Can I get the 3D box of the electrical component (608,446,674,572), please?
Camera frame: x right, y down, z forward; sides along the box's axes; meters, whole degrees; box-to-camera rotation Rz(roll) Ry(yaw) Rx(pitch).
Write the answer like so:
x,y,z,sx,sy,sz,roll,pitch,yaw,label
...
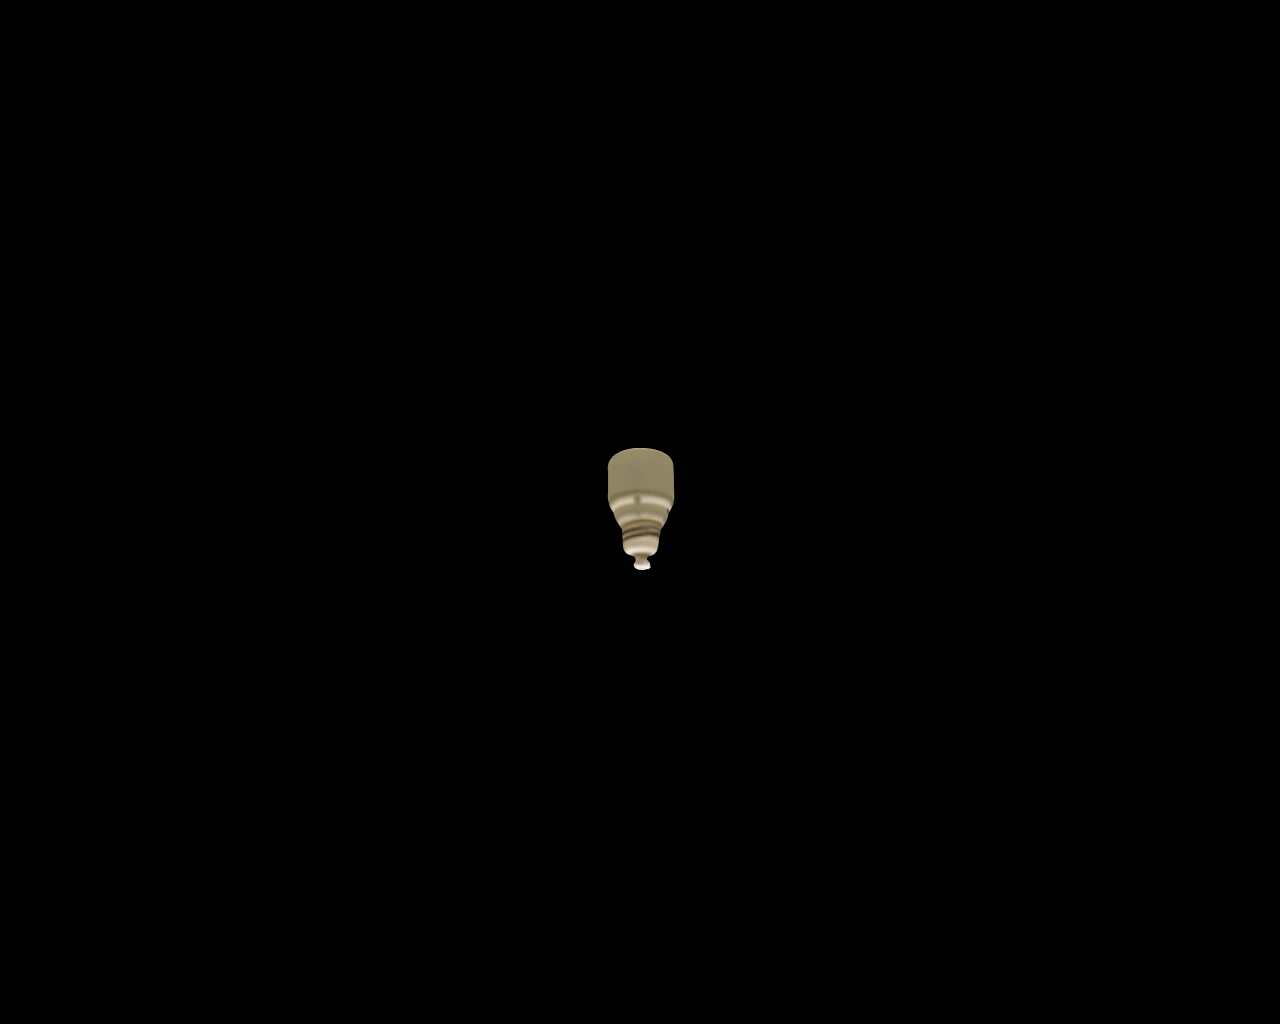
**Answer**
x,y,z,sx,sy,sz,roll,pitch,yaw,label
0.001,-0.003,0.650,0.040,0.078,0.040,0,-20,0,electrical component
